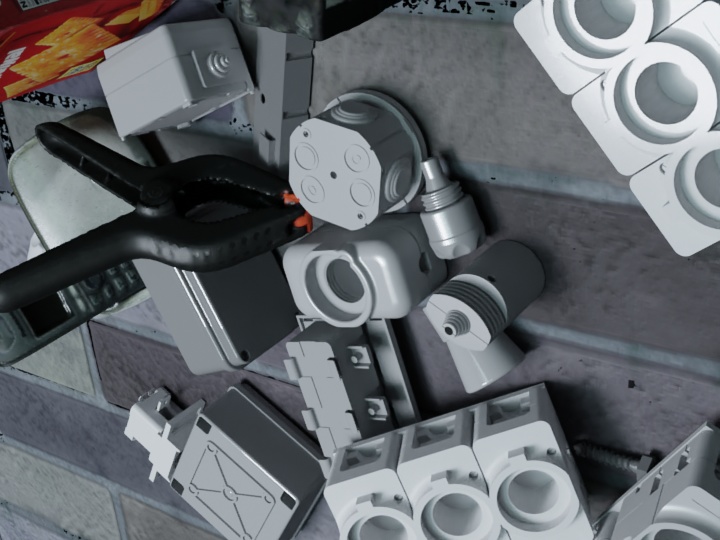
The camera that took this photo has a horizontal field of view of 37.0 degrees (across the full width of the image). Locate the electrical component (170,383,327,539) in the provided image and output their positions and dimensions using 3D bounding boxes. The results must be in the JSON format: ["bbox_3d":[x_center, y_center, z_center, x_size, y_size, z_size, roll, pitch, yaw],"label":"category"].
[{"bbox_3d":[-0.088,0.166,0.871,0.109,0.056,0.108,39,132,13],"label":"electrical component"}]

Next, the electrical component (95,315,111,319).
[{"bbox_3d":[-0.208,0.009,0.880,0.045,0.045,0.055,49,134,4],"label":"electrical component"}]

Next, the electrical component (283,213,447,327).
[{"bbox_3d":[0.000,0.000,0.703,0.095,0.059,0.053,-2,114,38],"label":"electrical component"}]

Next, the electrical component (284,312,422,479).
[{"bbox_3d":[-0.004,0.090,0.757,0.079,0.063,0.121,-3,113,39],"label":"electrical component"}]

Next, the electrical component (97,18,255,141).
[{"bbox_3d":[-0.120,-0.132,0.714,0.096,0.062,0.061,-17,93,42],"label":"electrical component"}]

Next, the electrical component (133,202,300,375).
[{"bbox_3d":[-0.102,0.011,0.776,0.057,0.078,0.113,-15,105,45],"label":"electrical component"}]

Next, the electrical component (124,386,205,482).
[{"bbox_3d":[-0.167,0.139,0.927,0.064,0.042,0.081,39,132,18],"label":"electrical component"}]

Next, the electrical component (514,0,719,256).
[{"bbox_3d":[0.157,-0.093,0.526,0.089,0.062,0.150,-35,92,44],"label":"electrical component"}]

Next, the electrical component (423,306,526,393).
[{"bbox_3d":[0.070,0.040,0.687,0.044,0.044,0.065,-35,86,44],"label":"electrical component"}]

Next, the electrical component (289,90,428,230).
[{"bbox_3d":[-0.002,-0.068,0.671,0.080,0.051,0.080,18,125,28],"label":"electrical component"}]

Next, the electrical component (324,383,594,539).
[{"bbox_3d":[0.063,0.145,0.692,0.150,0.061,0.089,-20,106,14],"label":"electrical component"}]

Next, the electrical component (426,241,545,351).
[{"bbox_3d":[0.073,0.018,0.642,0.043,0.081,0.043,19,125,29],"label":"electrical component"}]

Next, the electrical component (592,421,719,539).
[{"bbox_3d":[0.193,0.190,0.651,0.105,0.060,0.186,34,132,3],"label":"electrical component"}]

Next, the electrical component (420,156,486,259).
[{"bbox_3d":[0.053,-0.039,0.658,0.035,0.035,0.061,-12,105,41],"label":"electrical component"}]

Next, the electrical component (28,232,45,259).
[{"bbox_3d":[-0.260,-0.008,0.912,0.043,0.043,0.062,40,134,12],"label":"electrical component"}]
